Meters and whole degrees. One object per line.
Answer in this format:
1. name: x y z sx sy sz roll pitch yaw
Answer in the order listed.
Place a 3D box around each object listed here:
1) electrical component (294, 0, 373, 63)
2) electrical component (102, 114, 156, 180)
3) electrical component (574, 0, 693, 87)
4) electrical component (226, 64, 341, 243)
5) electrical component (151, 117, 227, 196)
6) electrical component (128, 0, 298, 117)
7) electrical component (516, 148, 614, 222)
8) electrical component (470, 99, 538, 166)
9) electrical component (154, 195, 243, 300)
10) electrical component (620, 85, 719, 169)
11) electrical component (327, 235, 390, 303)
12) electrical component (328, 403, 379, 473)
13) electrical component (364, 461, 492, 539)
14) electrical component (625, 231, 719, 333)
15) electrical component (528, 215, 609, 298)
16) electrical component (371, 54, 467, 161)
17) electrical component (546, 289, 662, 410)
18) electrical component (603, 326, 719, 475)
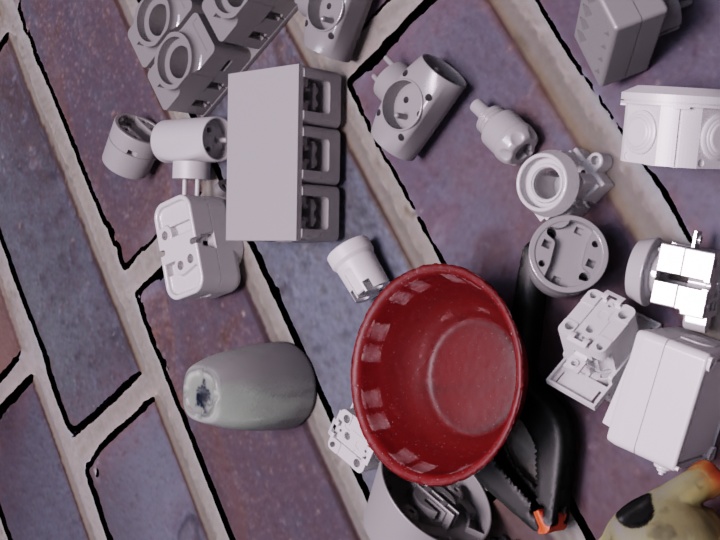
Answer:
1. electrical component: -0.028 -0.231 0.935 0.079 0.044 0.077 34 112 35
2. electrical component: -0.234 -0.126 1.105 0.055 0.055 0.047 48 122 30
3. electrical component: 0.194 -0.175 0.734 0.076 0.083 0.047 -21 72 -1
4. electrical component: -0.066 -0.100 0.956 0.089 0.062 0.150 1 91 40
5. electrical component: -0.165 -0.109 1.052 0.077 0.043 0.079 3 92 40
6. electrical component: -0.139 -0.247 1.019 0.186 0.060 0.105 -43 64 32
7. electrical component: 0.146 -0.062 0.780 0.066 0.055 0.048 -47 61 30
8. electrical component: 0.107 -0.109 0.828 0.061 0.035 0.035 51 120 31
9. electrical component: -0.152 -0.021 1.031 0.054 0.059 0.095 -19 78 39
10. electrical component: 0.212 -0.095 0.710 0.080 0.080 0.051 12 103 40
11. electrical component: 0.000 0.000 0.916 0.040 0.040 0.046 -41 71 33
12. electrical component: 0.012 0.138 0.889 0.081 0.064 0.042 34 112 35
13. electrical component: 0.053 0.185 0.833 0.099 0.099 0.064 39 120 33
14. electrical component: 0.214 0.005 0.730 0.055 0.048 0.066 14 99 32
15. electrical component: 0.147 -0.007 0.772 0.055 0.047 0.055 -1 80 4
16. electrical component: 0.037 -0.144 0.880 0.079 0.044 0.077 51 120 28
17. electrical component: 0.168 0.051 0.747 0.042 0.063 0.081 29 67 35
18. electrical component: 0.207 0.089 0.724 0.061 0.062 0.096 22 104 38
